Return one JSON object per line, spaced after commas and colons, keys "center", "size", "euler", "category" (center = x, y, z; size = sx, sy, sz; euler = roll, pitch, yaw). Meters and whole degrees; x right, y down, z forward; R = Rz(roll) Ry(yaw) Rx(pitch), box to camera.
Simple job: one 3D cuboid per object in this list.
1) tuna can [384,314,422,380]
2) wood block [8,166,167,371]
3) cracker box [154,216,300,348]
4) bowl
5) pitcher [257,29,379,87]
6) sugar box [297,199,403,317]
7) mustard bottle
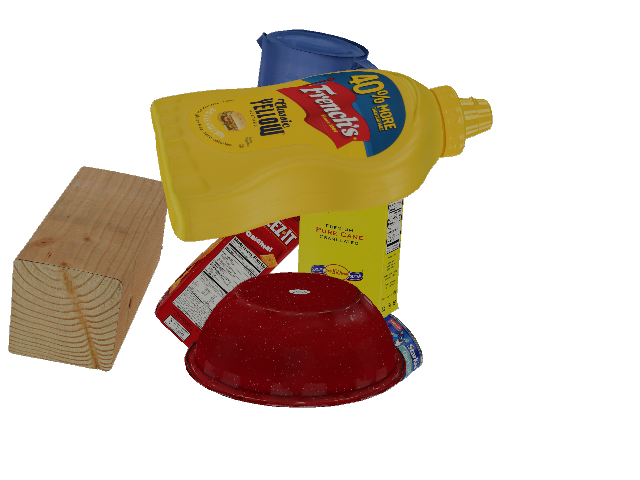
{"center": [0.079, 0.127, 1.273], "size": [0.033, 0.086, 0.086], "euler": [-37, 17, -25], "category": "tuna can"}
{"center": [-0.202, 0.018, 0.957], "size": [0.090, 0.091, 0.206], "euler": [11, 25, -2], "category": "wood block"}
{"center": [-0.083, 0.008, 1.231], "size": [0.214, 0.072, 0.164], "euler": [-45, 5, 26], "category": "cracker box"}
{"center": [-0.017, 0.062, 0.769], "size": [0.162, 0.055, 0.162], "euler": [2, 16, -1], "category": "bowl"}
{"center": [-0.016, -0.135, 1.341], "size": [0.144, 0.243, 0.149], "euler": [4, 22, -15], "category": "pitcher"}
{"center": [0.028, -0.021, 0.989], "size": [0.093, 0.176, 0.048], "euler": [10, 19, 28], "category": "sugar box"}
{"center": [0.004, -0.056, 0.605], "size": [0.191, 0.058, 0.096], "euler": [-10, 43, -9], "category": "mustard bottle"}
